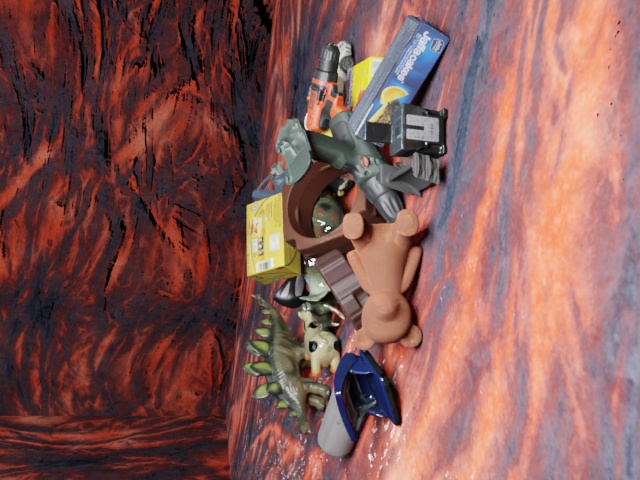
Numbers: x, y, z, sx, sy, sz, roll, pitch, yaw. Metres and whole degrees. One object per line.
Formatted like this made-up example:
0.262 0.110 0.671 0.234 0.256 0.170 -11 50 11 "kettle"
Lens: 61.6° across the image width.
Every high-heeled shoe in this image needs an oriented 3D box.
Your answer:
-0.056 0.059 1.404 0.086 0.145 0.249 122 147 -60 "high-heeled shoe"

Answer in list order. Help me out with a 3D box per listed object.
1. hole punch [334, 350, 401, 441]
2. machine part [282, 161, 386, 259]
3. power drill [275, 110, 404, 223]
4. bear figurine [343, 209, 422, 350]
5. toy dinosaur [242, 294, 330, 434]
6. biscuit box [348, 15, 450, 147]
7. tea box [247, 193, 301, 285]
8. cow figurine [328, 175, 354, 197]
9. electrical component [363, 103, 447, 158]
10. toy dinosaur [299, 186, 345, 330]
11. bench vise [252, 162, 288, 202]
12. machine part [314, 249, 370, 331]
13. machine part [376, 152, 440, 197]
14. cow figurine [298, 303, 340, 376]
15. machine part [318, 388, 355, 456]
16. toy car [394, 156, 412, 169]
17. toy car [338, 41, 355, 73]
0.068 0.256 0.903 0.116 0.092 0.142 -125 13 -69 "hole punch"
0.025 -0.072 1.066 0.202 0.087 0.201 -20 60 30 "machine part"
0.038 -0.127 0.910 0.086 0.207 0.232 -46 55 47 "power drill"
0.097 0.066 0.824 0.131 0.120 0.196 62 -151 -68 "bear figurine"
-0.093 0.299 1.370 0.472 0.198 0.105 -110 31 -55 "toy dinosaur"
0.123 -0.255 0.870 0.202 0.059 0.063 -59 25 25 "biscuit box"
-0.098 -0.002 1.126 0.098 0.068 0.169 -15 61 27 "tea box"
0.038 -0.142 1.272 0.167 0.068 0.098 143 124 -72 "cow figurine"
0.129 -0.164 0.809 0.048 0.119 0.074 156 120 -74 "electrical component"
0.000 -0.008 1.187 0.131 0.192 0.404 27 -111 -65 "toy dinosaur"
-0.105 -0.105 1.398 0.241 0.223 0.129 11 60 47 "bench vise"
0.057 0.099 0.960 0.179 0.056 0.179 58 179 2 "machine part"
0.139 -0.098 0.836 0.039 0.084 0.139 -66 13 -11 "machine part"
-0.004 0.226 1.276 0.195 0.085 0.127 -132 43 -74 "cow figurine"
0.048 0.340 1.045 0.079 0.079 0.243 -104 24 -52 "machine part"
0.134 -0.186 0.935 0.202 0.053 0.089 -104 26 -54 "toy car"
0.041 -0.396 1.352 0.074 0.056 0.201 -105 24 -53 "toy car"
